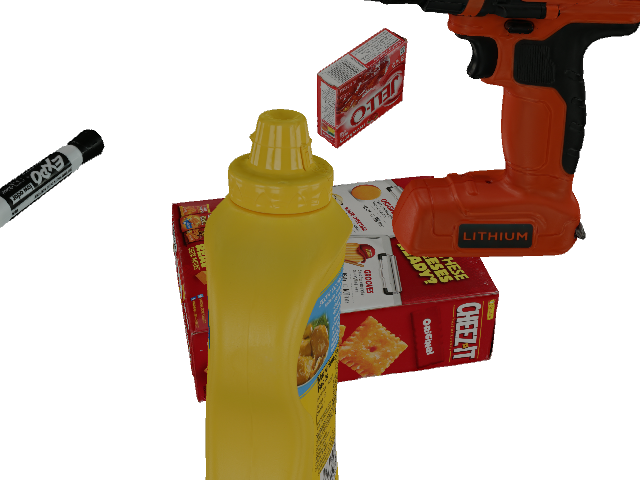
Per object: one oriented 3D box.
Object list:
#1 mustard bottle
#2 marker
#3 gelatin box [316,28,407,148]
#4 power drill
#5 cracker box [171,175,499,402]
[{"bbox_3d":[-0.018,0.040,0.442,0.058,0.192,0.096,8,25,11],"label":"mustard bottle"},{"bbox_3d":[-0.170,-0.039,0.657,0.020,0.020,0.121,0,28,25],"label":"marker"},{"bbox_3d":[0.037,-0.134,0.940,0.089,0.073,0.030,-37,60,-26],"label":"gelatin box"},{"bbox_3d":[0.084,-0.081,0.567,0.184,0.188,0.057,1,34,-5],"label":"power drill"},{"bbox_3d":[0.003,0.031,0.793,0.213,0.072,0.164,-6,35,-9],"label":"cracker box"}]
